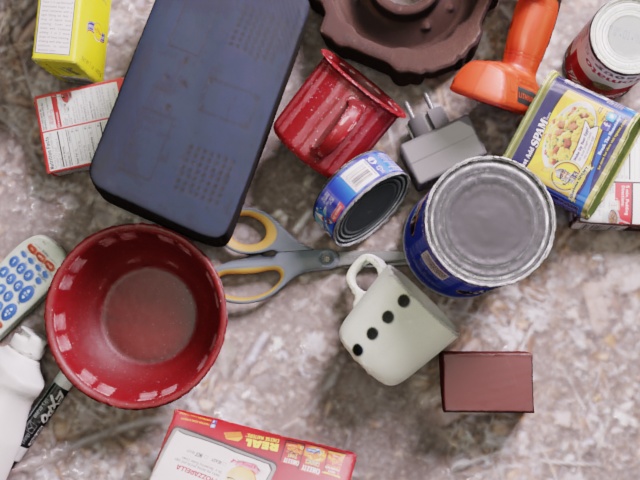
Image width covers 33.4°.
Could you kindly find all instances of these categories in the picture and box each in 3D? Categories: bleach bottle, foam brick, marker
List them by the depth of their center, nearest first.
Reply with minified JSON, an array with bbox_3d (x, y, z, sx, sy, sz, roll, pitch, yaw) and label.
[{"bbox_3d":[0.143,0.122,0.919,0.078,0.053,0.051,0,86,5],"label":"foam brick"},{"bbox_3d":[-0.307,0.194,0.930,0.103,0.068,0.251,27,86,44],"label":"bleach bottle"},{"bbox_3d":[-0.244,0.146,0.964,0.020,0.020,0.121,35,89,6],"label":"marker"}]

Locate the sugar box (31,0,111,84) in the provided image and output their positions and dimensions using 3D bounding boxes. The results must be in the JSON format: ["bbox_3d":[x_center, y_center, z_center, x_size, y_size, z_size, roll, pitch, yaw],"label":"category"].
[{"bbox_3d":[-0.215,-0.234,0.954,0.048,0.093,0.176,7,87,4],"label":"sugar box"}]

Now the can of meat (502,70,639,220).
[{"bbox_3d":[0.210,-0.078,0.893,0.084,0.057,0.102,30,98,21],"label":"can of meat"}]

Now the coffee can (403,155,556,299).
[{"bbox_3d":[0.127,-0.007,0.882,0.103,0.140,0.103,0,83,-2],"label":"coffee can"}]

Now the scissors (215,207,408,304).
[{"bbox_3d":[-0.006,0.001,0.959,0.201,0.016,0.096,-16,82,-1],"label":"scissors"}]

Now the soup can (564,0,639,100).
[{"bbox_3d":[0.251,-0.161,0.907,0.068,0.102,0.068,0,86,2],"label":"soup can"}]

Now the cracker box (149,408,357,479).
[{"bbox_3d":[-0.073,0.258,0.864,0.164,0.072,0.213,13,50,5],"label":"cracker box"}]

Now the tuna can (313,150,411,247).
[{"bbox_3d":[0.035,-0.036,0.922,0.086,0.086,0.034,-43,68,0],"label":"tuna can"}]

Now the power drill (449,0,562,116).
[{"bbox_3d":[0.171,-0.201,0.884,0.057,0.184,0.188,25,100,29],"label":"power drill"}]

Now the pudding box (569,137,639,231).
[{"bbox_3d":[0.277,-0.054,0.930,0.113,0.039,0.090,2,85,3],"label":"pudding box"}]

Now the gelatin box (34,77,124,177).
[{"bbox_3d":[-0.211,-0.102,0.975,0.089,0.030,0.073,-12,86,3],"label":"gelatin box"}]

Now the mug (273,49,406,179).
[{"bbox_3d":[0.014,-0.101,0.914,0.093,0.117,0.081,36,104,-14],"label":"mug"}]

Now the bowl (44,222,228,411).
[{"bbox_3d":[-0.157,0.067,0.944,0.162,0.055,0.162,0,87,5],"label":"bowl"}]
